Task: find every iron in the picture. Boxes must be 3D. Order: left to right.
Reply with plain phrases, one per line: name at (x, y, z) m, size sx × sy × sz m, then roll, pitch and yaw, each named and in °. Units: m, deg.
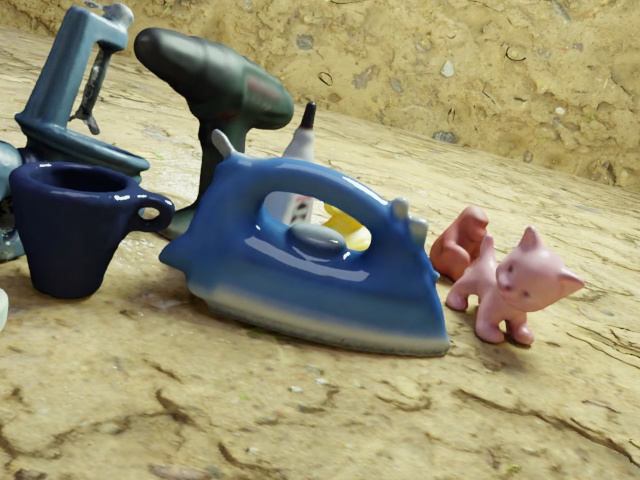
iron at (0.005, 0.002, 0.494) m, size 0.258 × 0.141 × 0.119 m, roll 15°, pitch 18°, yaw 3°

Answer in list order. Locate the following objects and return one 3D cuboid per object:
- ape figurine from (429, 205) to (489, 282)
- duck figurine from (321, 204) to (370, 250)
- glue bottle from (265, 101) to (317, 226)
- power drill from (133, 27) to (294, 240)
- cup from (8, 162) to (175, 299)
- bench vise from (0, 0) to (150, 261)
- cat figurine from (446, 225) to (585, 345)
ape figurine at (0.178, 0.003, 0.702) m, size 0.078 × 0.092 × 0.075 m, roll 0°, pitch 23°, yaw -37°
duck figurine at (0.043, -0.022, 0.684) m, size 0.105 × 0.086 × 0.077 m, roll 8°, pitch 19°, yaw -19°
glue bottle at (-0.028, -0.058, 0.597) m, size 0.037 × 0.173 × 0.078 m, roll 20°, pitch 19°, yaw 18°
power drill at (-0.115, -0.104, 0.611) m, size 0.075 × 0.208 × 0.230 m, roll 22°, pitch 20°, yaw 24°
cup at (-0.178, -0.003, 0.446) m, size 0.118 × 0.095 × 0.091 m, roll 9°, pitch 19°, yaw -15°
bench vise at (-0.222, -0.097, 0.490) m, size 0.121 × 0.220 × 0.208 m, roll 17°, pitch 18°, yaw 11°
cat figurine at (0.191, 0.038, 0.566) m, size 0.067 × 0.118 × 0.127 m, roll 7°, pitch 19°, yaw -21°
